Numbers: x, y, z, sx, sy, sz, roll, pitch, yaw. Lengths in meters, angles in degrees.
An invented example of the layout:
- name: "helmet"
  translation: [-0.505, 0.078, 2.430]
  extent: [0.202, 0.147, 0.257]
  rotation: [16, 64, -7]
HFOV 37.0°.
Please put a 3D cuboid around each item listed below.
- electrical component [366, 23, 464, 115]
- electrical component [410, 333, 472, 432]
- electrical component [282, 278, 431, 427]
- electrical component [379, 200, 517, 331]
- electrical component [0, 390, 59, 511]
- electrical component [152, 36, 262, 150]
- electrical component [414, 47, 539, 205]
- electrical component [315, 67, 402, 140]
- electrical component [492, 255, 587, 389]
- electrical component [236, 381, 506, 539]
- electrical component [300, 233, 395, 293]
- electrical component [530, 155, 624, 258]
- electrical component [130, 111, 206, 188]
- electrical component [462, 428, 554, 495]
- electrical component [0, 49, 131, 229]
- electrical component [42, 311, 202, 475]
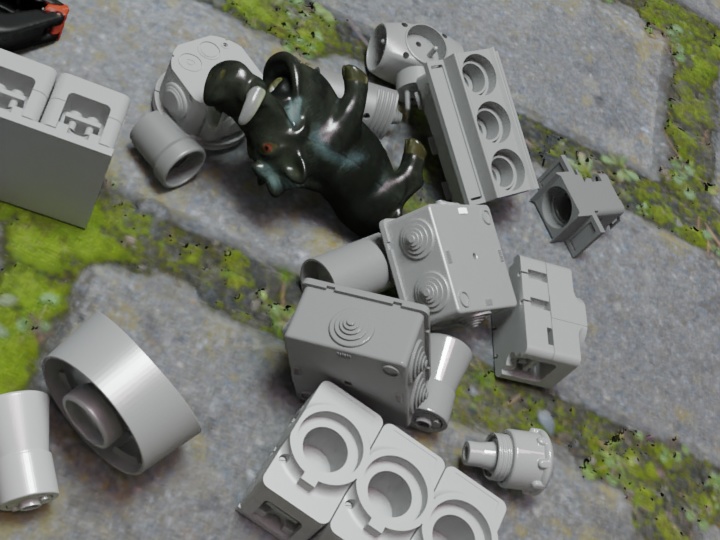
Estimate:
- name: "electrical component"
  translation: [0.049, -0.172, 0.946]
  extent: [0.077, 0.044, 0.079]
  rotation: [10, 64, -23]
- name: "electrical component"
  translation: [0.054, 0.084, 0.783]
  extent: [0.044, 0.044, 0.065]
  rotation: [25, 56, -10]
- name: "electrical component"
  translation: [-0.001, 0.058, 0.726]
  extent: [0.100, 0.099, 0.048]
  rotation: [13, 55, 14]
- name: "electrical component"
  translation: [0.069, -0.003, 0.813]
  extent: [0.100, 0.048, 0.099]
  rotation: [-4, 75, -52]
- name: "electrical component"
  translation: [-0.201, 0.109, 0.638]
  extent: [0.044, 0.044, 0.065]
  rotation: [-6, 67, -29]
- name: "electrical component"
  translation: [-0.117, -0.137, 0.836]
  extent: [0.080, 0.051, 0.080]
  rotation: [13, 55, -19]
- name: "electrical component"
  translation: [0.094, -0.115, 0.899]
  extent: [0.079, 0.063, 0.121]
  rotation: [-16, 89, -34]
- name: "electrical component"
  translation: [-0.003, -0.137, 0.897]
  extent: [0.081, 0.043, 0.043]
  rotation: [13, 54, -19]
- name: "electrical component"
  translation: [0.141, 0.042, 0.847]
  extent: [0.056, 0.050, 0.089]
  rotation: [14, 54, -18]
- name: "electrical component"
  translation: [0.011, 0.153, 0.701]
  extent: [0.150, 0.061, 0.089]
  rotation: [35, 50, -2]
- name: "electrical component"
  translation: [0.000, 0.000, 0.809]
  extent: [0.081, 0.043, 0.043]
  rotation: [-22, 71, -36]
- name: "electrical component"
  translation: [0.193, -0.057, 0.945]
  extent: [0.064, 0.042, 0.081]
  rotation: [-7, 64, -32]
- name: "electrical component"
  translation: [-0.144, -0.091, 0.800]
  extent: [0.040, 0.040, 0.046]
  rotation: [-30, 70, -37]
- name: "electrical component"
  translation: [0.105, 0.135, 0.773]
  extent: [0.062, 0.048, 0.048]
  rotation: [10, 55, -13]
- name: "electrical component"
  translation: [-0.241, -0.099, 0.723]
  extent: [0.150, 0.089, 0.061]
  rotation: [19, 53, -14]
- name: "electrical component"
  translation: [-0.144, 0.074, 0.656]
  extent: [0.099, 0.099, 0.064]
  rotation: [45, 57, 6]
